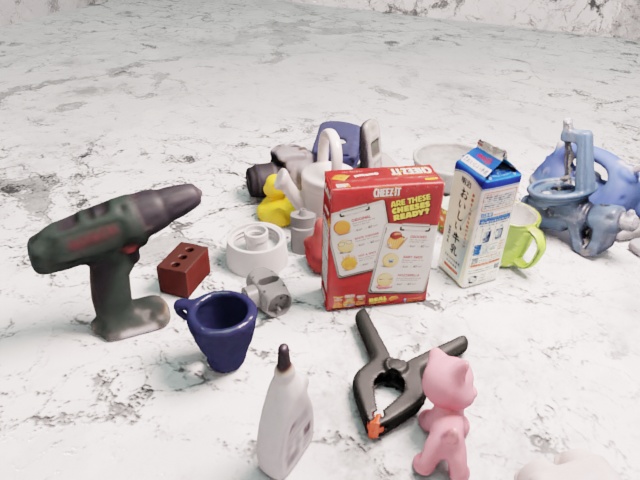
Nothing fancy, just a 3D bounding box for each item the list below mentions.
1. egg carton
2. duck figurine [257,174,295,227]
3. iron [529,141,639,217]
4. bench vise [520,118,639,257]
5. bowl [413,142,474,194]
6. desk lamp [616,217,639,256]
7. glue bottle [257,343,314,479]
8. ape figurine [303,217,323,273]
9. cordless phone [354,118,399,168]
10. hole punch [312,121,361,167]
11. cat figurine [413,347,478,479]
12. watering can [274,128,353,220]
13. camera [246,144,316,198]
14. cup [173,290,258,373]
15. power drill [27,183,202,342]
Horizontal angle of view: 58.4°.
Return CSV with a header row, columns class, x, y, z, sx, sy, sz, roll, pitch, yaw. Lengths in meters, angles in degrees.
class,x,y,z,sx,sy,sz,roll,pitch,yaw
egg carton,0.266,0.281,0.567,0.107,0.069,0.150,-9,35,-16
duck figurine,-0.083,-0.081,1.090,0.077,0.086,0.104,-3,33,-7
iron,0.526,-0.130,1.142,0.119,0.141,0.257,-15,37,-24
bench vise,0.471,-0.097,1.018,0.206,0.220,0.122,22,38,28
bowl,0.277,-0.144,1.213,0.167,0.075,0.167,1,33,-1
desk lamp,0.654,-0.091,1.023,0.203,0.214,0.117,-10,35,-18
glue bottle,-0.037,0.177,0.617,0.037,0.173,0.078,19,37,25
ape figurine,0.009,0.003,0.959,0.077,0.092,0.076,15,35,19
cordless phone,0.117,-0.157,1.124,0.094,0.185,0.148,17,36,23
hole punch,0.042,-0.209,1.288,0.108,0.091,0.101,8,34,10
cat figurine,0.148,0.190,0.657,0.067,0.118,0.128,7,33,8
watering can,0.009,-0.103,1.029,0.173,0.194,0.100,-21,39,-30
camera,-0.084,-0.143,1.171,0.137,0.101,0.143,-10,35,-17
cup,-0.140,0.126,0.763,0.117,0.095,0.092,12,35,16
power drill,-0.269,0.031,0.797,0.230,0.208,0.075,-14,36,-22
